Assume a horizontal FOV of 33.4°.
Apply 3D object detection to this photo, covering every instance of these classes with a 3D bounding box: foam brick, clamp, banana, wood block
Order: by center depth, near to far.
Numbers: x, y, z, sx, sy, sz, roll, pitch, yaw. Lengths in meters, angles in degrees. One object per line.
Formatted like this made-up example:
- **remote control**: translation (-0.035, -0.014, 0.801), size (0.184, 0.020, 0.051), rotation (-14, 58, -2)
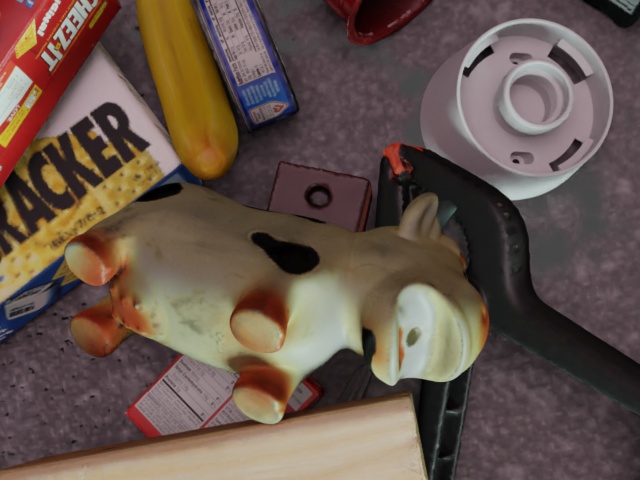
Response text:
- **wood block**: translation (-0.047, 0.138, 0.534), size (0.206, 0.091, 0.090), rotation (-11, 83, 5)
- **clamp**: translation (0.090, 0.036, 0.568), size (0.165, 0.036, 0.210), rotation (-26, 72, 34)
- **banana**: translation (-0.078, -0.093, 0.599), size (0.037, 0.069, 0.198), rotation (-26, 55, 5)
- **foam brick**: translation (-0.004, 0.001, 0.601), size (0.053, 0.051, 0.078), rotation (12, 82, 7)

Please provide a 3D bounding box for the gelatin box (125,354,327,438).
- **gelatin box**: translation (-0.053, 0.092, 0.602), size (0.073, 0.030, 0.089), rotation (44, 90, 10)

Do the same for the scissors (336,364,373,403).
- **scissors**: translation (-0.038, 0.156, 0.597), size (0.096, 0.016, 0.201), rotation (9, 71, 21)

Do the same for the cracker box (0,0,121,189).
- **cracker box**: translation (-0.240, -0.113, 0.568), size (0.214, 0.072, 0.164), rotation (28, 81, 17)

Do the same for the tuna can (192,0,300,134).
- **tuna can**: translation (-0.042, -0.106, 0.604), size (0.034, 0.086, 0.086), rotation (-22, 80, 0)

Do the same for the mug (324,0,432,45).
- **mug**: translation (0.033, -0.181, 0.606), size (0.117, 0.093, 0.081), rotation (-44, 75, 9)
